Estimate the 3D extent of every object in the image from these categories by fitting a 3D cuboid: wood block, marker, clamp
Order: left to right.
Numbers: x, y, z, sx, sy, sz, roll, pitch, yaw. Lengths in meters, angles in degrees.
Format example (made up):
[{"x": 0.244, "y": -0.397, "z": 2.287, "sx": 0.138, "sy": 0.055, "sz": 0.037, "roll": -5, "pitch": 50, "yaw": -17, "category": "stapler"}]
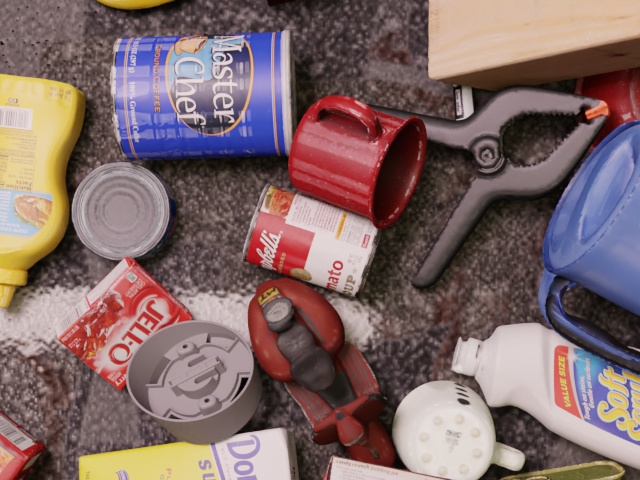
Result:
[{"x": 0.121, "y": -0.148, "z": 0.909, "sx": 0.020, "sy": 0.020, "sz": 0.121, "roll": -4, "pitch": 87, "yaw": 1, "category": "marker"}, {"x": 0.131, "y": -0.076, "z": 0.876, "sx": 0.210, "sy": 0.036, "sz": 0.164, "roll": -29, "pitch": 86, "yaw": 18, "category": "clamp"}, {"x": 0.187, "y": -0.174, "z": 0.812, "sx": 0.090, "sy": 0.207, "sz": 0.090, "roll": 2, "pitch": 87, "yaw": -39, "category": "wood block"}]

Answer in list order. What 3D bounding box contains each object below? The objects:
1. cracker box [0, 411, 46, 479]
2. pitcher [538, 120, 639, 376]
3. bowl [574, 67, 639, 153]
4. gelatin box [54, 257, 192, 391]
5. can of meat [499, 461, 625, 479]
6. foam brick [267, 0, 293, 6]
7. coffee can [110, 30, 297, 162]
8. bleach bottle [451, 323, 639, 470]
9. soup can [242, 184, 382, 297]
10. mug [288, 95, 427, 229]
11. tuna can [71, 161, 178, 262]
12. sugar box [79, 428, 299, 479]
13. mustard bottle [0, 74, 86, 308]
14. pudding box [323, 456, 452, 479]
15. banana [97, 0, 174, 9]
[{"x": -0.356, "y": 0.211, "z": 0.881, "sx": 0.164, "sy": 0.072, "sz": 0.214, "roll": 36, "pitch": 90, "yaw": 4, "category": "cracker box"}, {"x": 0.296, "y": 0.031, "z": 0.812, "sx": 0.242, "sy": 0.149, "sz": 0.145, "roll": 30, "pitch": 57, "yaw": -7, "category": "pitcher"}, {"x": 0.296, "y": -0.118, "z": 0.885, "sx": 0.162, "sy": 0.055, "sz": 0.162, "roll": 0, "pitch": 88, "yaw": 2, "category": "bowl"}, {"x": -0.163, "y": 0.069, "z": 0.886, "sx": 0.089, "sy": 0.030, "sz": 0.073, "roll": -44, "pitch": 117, "yaw": 0, "category": "gelatin box"}, {"x": 0.202, "y": 0.233, "z": 0.873, "sx": 0.102, "sy": 0.057, "sz": 0.084, "roll": -10, "pitch": 90, "yaw": 1, "category": "can of meat"}, {"x": -0.027, "y": -0.234, "z": 0.888, "sx": 0.051, "sy": 0.078, "sz": 0.053, "roll": -14, "pitch": 89, "yaw": 0, "category": "foam brick"}, {"x": -0.091, "y": -0.117, "z": 0.871, "sx": 0.140, "sy": 0.103, "sz": 0.103, "roll": -2, "pitch": 88, "yaw": 1, "category": "coffee can"}, {"x": 0.230, "y": 0.134, "z": 0.873, "sx": 0.251, "sy": 0.068, "sz": 0.102, "roll": 15, "pitch": 81, "yaw": 4, "category": "bleach bottle"}, {"x": -0.006, "y": 0.001, "z": 0.882, "sx": 0.102, "sy": 0.068, "sz": 0.068, "roll": 18, "pitch": 88, "yaw": 2, "category": "soup can"}, {"x": 0.026, "y": -0.071, "z": 0.840, "sx": 0.082, "sy": 0.117, "sz": 0.093, "roll": 22, "pitch": 66, "yaw": 24, "category": "mug"}, {"x": -0.165, "y": -0.024, "z": 0.904, "sx": 0.086, "sy": 0.034, "sz": 0.086, "roll": 0, "pitch": 88, "yaw": 2, "category": "tuna can"}, {"x": -0.105, "y": 0.211, "z": 0.867, "sx": 0.176, "sy": 0.048, "sz": 0.093, "roll": -11, "pitch": 71, "yaw": 10, "category": "sugar box"}, {"x": -0.257, "y": -0.039, "z": 0.894, "sx": 0.096, "sy": 0.058, "sz": 0.191, "roll": 7, "pitch": 87, "yaw": 4, "category": "mustard bottle"}, {"x": 0.053, "y": 0.213, "z": 0.835, "sx": 0.113, "sy": 0.090, "sz": 0.039, "roll": 10, "pitch": 53, "yaw": -1, "category": "pudding box"}, {"x": -0.118, "y": -0.245, "z": 0.910, "sx": 0.198, "sy": 0.037, "sz": 0.069, "roll": -24, "pitch": 87, "yaw": 0, "category": "banana"}]
